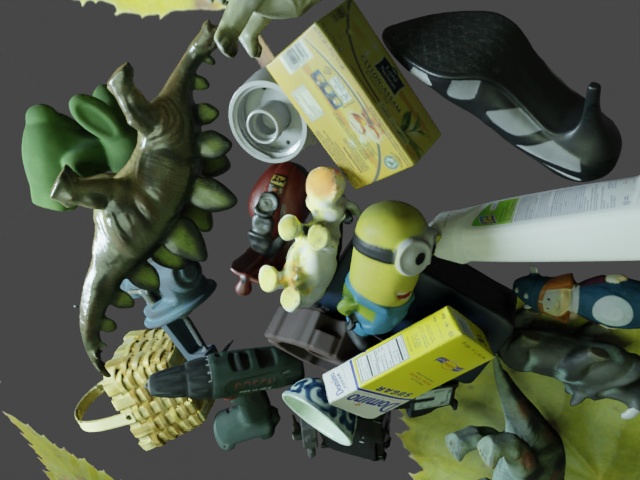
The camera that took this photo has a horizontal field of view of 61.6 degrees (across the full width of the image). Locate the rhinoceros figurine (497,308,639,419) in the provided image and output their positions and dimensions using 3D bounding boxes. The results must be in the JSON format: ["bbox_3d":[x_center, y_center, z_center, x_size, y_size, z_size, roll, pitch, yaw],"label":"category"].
[{"bbox_3d":[0.314,0.153,0.655,0.190,0.073,0.112,18,125,12],"label":"rhinoceros figurine"}]

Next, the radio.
[{"bbox_3d":[0.124,0.075,0.687,0.230,0.073,0.131,28,127,2],"label":"radio"}]

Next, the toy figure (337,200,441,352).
[{"bbox_3d":[0.066,0.041,0.594,0.089,0.082,0.180,23,129,6],"label":"toy figure"}]

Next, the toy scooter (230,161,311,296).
[{"bbox_3d":[-0.065,-0.004,0.677,0.075,0.135,0.183,21,126,12],"label":"toy scooter"}]

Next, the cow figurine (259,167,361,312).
[{"bbox_3d":[0.001,-0.002,0.632,0.068,0.098,0.167,31,104,29],"label":"cow figurine"}]

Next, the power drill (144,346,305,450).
[{"bbox_3d":[-0.141,0.244,0.843,0.232,0.086,0.207,-11,130,-14],"label":"power drill"}]

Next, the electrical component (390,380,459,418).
[{"bbox_3d":[0.135,0.209,0.755,0.119,0.048,0.074,-9,123,-5],"label":"electrical component"}]

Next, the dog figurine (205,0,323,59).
[{"bbox_3d":[-0.042,-0.289,0.515,0.190,0.121,0.172,-32,109,21],"label":"dog figurine"}]

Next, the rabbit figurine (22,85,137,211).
[{"bbox_3d":[-0.297,-0.127,0.731,0.170,0.121,0.158,4,117,0],"label":"rabbit figurine"}]

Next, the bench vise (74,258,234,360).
[{"bbox_3d":[-0.235,0.108,0.838,0.224,0.129,0.240,-17,109,34],"label":"bench vise"}]

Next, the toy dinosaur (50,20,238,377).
[{"bbox_3d":[-0.221,-0.042,0.663,0.198,0.105,0.471,27,102,-22],"label":"toy dinosaur"}]

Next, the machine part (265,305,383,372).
[{"bbox_3d":[0.014,0.145,0.740,0.179,0.056,0.179,21,162,7],"label":"machine part"}]

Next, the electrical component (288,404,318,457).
[{"bbox_3d":[-0.029,0.311,0.915,0.045,0.078,0.102,-5,128,-1],"label":"electrical component"}]

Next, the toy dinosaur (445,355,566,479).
[{"bbox_3d":[0.279,0.331,0.758,0.192,0.131,0.404,-3,118,-22],"label":"toy dinosaur"}]

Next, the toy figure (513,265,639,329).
[{"bbox_3d":[0.302,0.066,0.616,0.155,0.057,0.064,5,84,23],"label":"toy figure"}]

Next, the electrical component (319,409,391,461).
[{"bbox_3d":[0.054,0.287,0.867,0.115,0.058,0.134,4,123,19],"label":"electrical component"}]

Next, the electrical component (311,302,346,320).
[{"bbox_3d":[0.027,0.098,0.752,0.094,0.063,0.021,25,95,-7],"label":"electrical component"}]

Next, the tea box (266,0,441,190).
[{"bbox_3d":[0.036,-0.147,0.567,0.098,0.068,0.169,-16,117,52],"label":"tea box"}]

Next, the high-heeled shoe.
[{"bbox_3d":[0.180,-0.140,0.544,0.249,0.086,0.145,32,170,28],"label":"high-heeled shoe"}]
